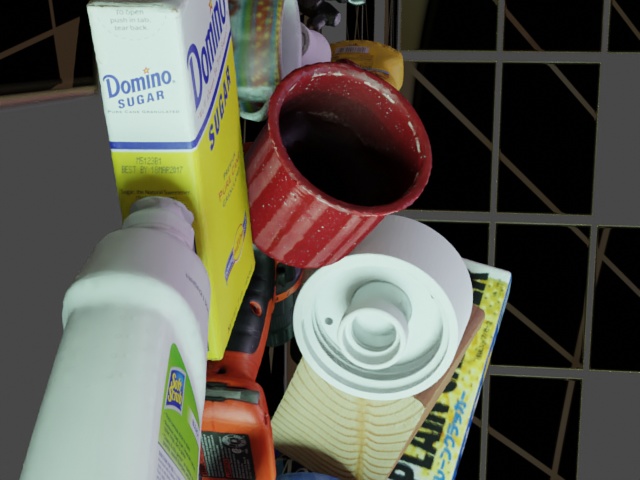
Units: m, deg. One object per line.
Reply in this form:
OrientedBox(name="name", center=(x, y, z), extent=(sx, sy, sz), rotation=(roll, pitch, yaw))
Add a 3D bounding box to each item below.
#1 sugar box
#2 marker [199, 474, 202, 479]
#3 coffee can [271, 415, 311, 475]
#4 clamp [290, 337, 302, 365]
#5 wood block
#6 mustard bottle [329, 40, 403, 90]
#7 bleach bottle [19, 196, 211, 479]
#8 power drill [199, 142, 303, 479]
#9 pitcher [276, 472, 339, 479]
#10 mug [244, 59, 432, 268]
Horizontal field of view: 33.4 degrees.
OrientedBox(name="sugar box", center=(-0.064, -0.041, 0.504), extent=(0.093, 0.048, 0.176), rotation=(-77, 168, -58))
OrientedBox(name="marker", center=(-0.080, 0.159, 0.538), extent=(0.121, 0.020, 0.020), rotation=(-77, 167, -59))
OrientedBox(name="coffee can", center=(-0.003, 0.216, 0.831), extent=(0.103, 0.103, 0.140), rotation=(78, 16, -62))
OrientedBox(name="clamp", center=(-0.005, 0.001, 0.758), extent=(0.210, 0.036, 0.164), rotation=(131, -47, -74))
OrientedBox(name="wood block", center=(0.049, 0.098, 0.806), extent=(0.091, 0.090, 0.205), rotation=(-64, 169, 21))
OrientedBox(name="mustard bottle", center=(0.024, -0.135, 0.981), extent=(0.191, 0.096, 0.058), rotation=(-72, 162, -65))
OrientedBox(name="bleach bottle", center=(-0.075, 0.096, 0.394), extent=(0.102, 0.068, 0.250), rotation=(83, 9, -54))
OrientedBox(name="power drill", center=(-0.045, 0.062, 0.655), extent=(0.184, 0.057, 0.187), rotation=(83, 9, -50))
OrientedBox(name="pitcher", center=(-0.011, 0.261, 0.625), extent=(0.243, 0.149, 0.145), rotation=(-103, -170, -59))
OrientedBox(name="mug", center=(0.002, -0.046, 0.587), extent=(0.082, 0.093, 0.117), rotation=(131, -31, -54))
